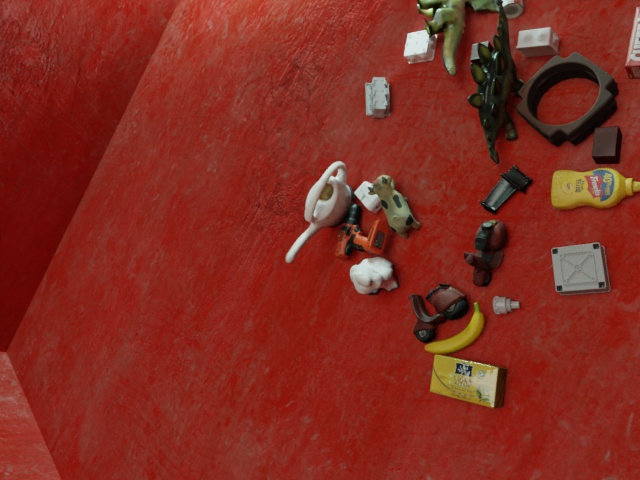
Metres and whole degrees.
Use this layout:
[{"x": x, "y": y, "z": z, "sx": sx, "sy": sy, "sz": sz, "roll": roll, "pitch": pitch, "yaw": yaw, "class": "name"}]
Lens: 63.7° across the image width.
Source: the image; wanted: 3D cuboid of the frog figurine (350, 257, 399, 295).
[{"x": 0.142, "y": 0.100, "z": 1.493, "sx": 0.137, "sy": 0.158, "sz": 0.124, "roll": 6, "pitch": 78, "yaw": 40, "class": "frog figurine"}]

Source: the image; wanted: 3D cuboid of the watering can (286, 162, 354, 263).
[{"x": 0.005, "y": -0.082, "z": 1.631, "sx": 0.105, "sy": 0.223, "sz": 0.347, "roll": 27, "pitch": 94, "yaw": 23, "class": "watering can"}]

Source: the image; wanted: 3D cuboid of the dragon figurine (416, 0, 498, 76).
[{"x": 0.430, "y": -0.694, "z": 1.560, "sx": 0.242, "sy": 0.121, "sz": 0.416, "roll": -20, "pitch": 71, "yaw": 8, "class": "dragon figurine"}]
